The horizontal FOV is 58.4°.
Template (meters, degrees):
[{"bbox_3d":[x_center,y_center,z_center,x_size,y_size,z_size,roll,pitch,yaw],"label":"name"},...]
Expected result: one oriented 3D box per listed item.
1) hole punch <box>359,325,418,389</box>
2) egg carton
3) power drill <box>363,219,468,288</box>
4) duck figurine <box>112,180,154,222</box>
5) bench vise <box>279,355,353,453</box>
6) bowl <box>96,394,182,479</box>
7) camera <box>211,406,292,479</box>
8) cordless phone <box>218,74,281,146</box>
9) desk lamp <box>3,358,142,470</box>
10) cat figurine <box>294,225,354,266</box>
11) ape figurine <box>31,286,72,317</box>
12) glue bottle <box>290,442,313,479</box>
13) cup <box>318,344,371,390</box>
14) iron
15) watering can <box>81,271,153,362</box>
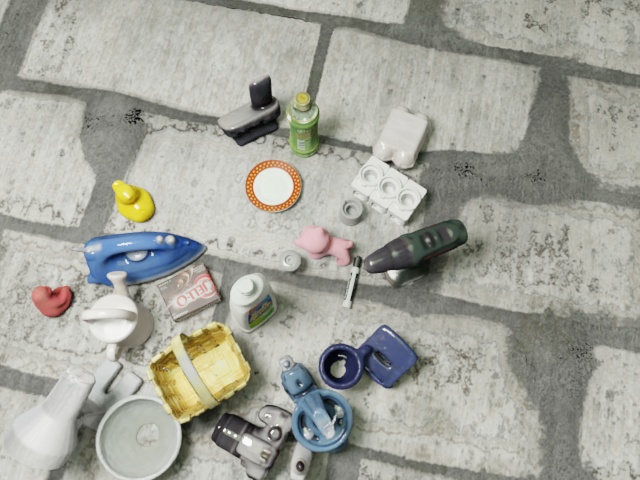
[{"bbox_3d":[0.136,0.245,1.190,0.101,0.091,0.108,-44,79,-12],"label":"hole punch"},{"bbox_3d":[0.190,-0.241,1.340,0.107,0.069,0.150,22,75,5],"label":"egg carton"},{"bbox_3d":[0.188,0.035,1.190,0.230,0.208,0.075,-24,76,-7],"label":"power drill"},{"bbox_3d":[-0.423,-0.092,1.279,0.077,0.086,0.104,-43,79,-11],"label":"duck figurine"},{"bbox_3d":[-0.023,0.323,1.098,0.207,0.220,0.121,38,77,9],"label":"bench vise"},{"bbox_3d":[-0.353,0.395,1.148,0.167,0.075,0.167,0,74,-1],"label":"bowl"},{"bbox_3d":[-0.137,0.387,1.140,0.136,0.101,0.143,26,75,7],"label":"camera"},{"bbox_3d":[-0.164,-0.305,1.292,0.148,0.185,0.094,-32,77,-9],"label":"cordless phone"},{"bbox_3d":[-0.469,0.321,1.095,0.118,0.213,0.203,32,76,8],"label":"desk lamp"},{"bbox_3d":[0.011,0.004,1.242,0.127,0.118,0.067,10,74,2],"label":"cat figurine"},{"bbox_3d":[-0.576,0.122,1.213,0.077,0.092,0.076,12,74,3],"label":"ape figurine"},{"bbox_3d":[-0.037,0.428,1.093,0.037,0.173,0.078,13,74,3],"label":"glue bottle"},{"bbox_3d":[0.052,0.256,1.184,0.118,0.095,0.091,-33,77,-10],"label":"cup"},{"bbox_3d":[-0.382,0.019,1.219,0.258,0.141,0.118,-10,74,-4],"label":"iron"},{"bbox_3d":[-0.413,0.152,1.154,0.101,0.194,0.173,-21,75,-6],"label":"watering can"}]
